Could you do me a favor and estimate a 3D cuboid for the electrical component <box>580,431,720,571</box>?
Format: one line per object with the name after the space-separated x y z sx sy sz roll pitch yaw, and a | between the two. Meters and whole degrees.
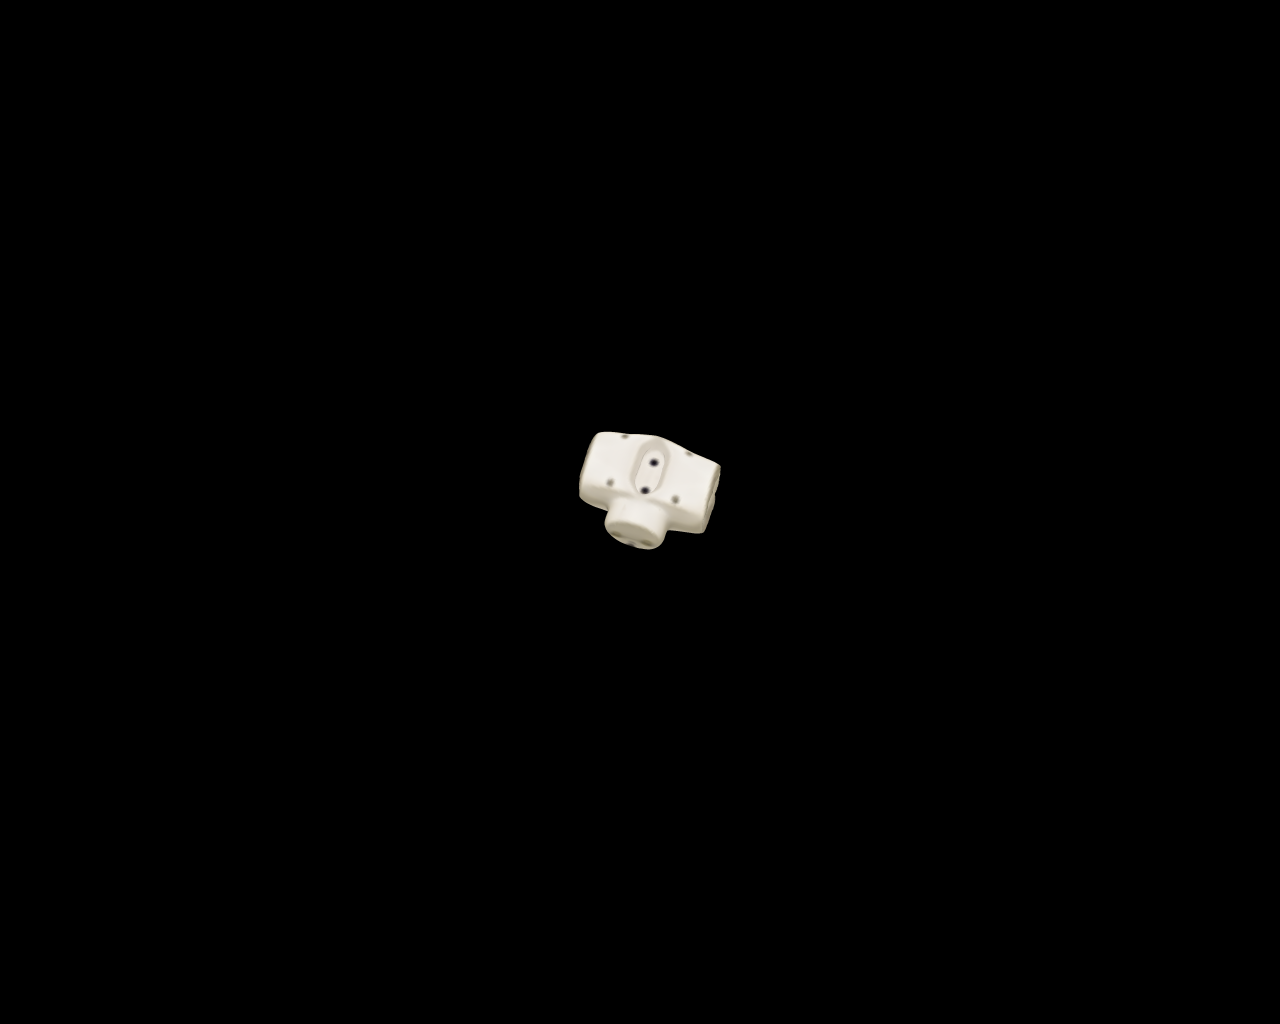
0.001 -0.003 0.650 0.077 0.079 0.043 17 -22 7 | electrical component
